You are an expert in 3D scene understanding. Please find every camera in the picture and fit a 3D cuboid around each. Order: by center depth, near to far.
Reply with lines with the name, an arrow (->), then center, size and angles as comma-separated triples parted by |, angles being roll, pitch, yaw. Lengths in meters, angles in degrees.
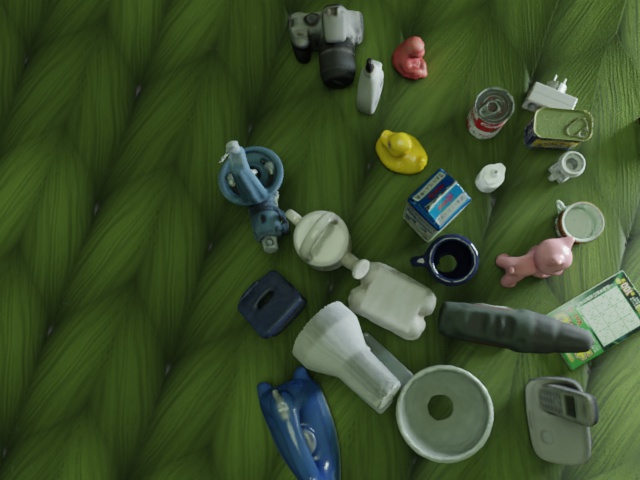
camera -> 0.014, -0.369, 1.098 | 0.143, 0.101, 0.137 | -4, 83, 4

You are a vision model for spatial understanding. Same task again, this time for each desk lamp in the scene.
desk lamp -> 0.063, 0.206, 0.973 | 0.203, 0.213, 0.118 | 40, 88, 8

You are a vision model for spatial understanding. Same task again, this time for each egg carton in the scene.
egg carton -> 0.133, 0.110, 1.051 | 0.150, 0.069, 0.107 | 26, 86, 7

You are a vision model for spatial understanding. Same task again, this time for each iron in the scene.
iron -> -0.027, 0.361, 0.999 | 0.118, 0.141, 0.258 | -24, 82, 2

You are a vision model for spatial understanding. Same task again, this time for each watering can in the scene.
watering can -> 0.011, 0.002, 1.010 | 0.172, 0.194, 0.101 | 16, 85, 6

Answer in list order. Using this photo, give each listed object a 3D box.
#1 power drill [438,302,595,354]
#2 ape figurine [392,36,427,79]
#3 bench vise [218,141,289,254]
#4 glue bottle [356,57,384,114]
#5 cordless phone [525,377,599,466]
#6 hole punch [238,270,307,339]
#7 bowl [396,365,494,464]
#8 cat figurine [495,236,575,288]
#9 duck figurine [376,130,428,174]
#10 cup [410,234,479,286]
power drill -> 0.309, 0.147, 0.962 | 0.229, 0.208, 0.076 | 7, 84, 6
ape figurine -> 0.176, -0.354, 1.087 | 0.076, 0.092, 0.078 | 21, 86, 7
bench vise -> -0.107, -0.089, 1.016 | 0.121, 0.220, 0.207 | -34, 82, 0
glue bottle -> 0.092, -0.293, 1.046 | 0.037, 0.173, 0.078 | 19, 85, 7
cordless phone -> 0.411, 0.307, 0.948 | 0.094, 0.185, 0.147 | -8, 83, 4
hole punch -> -0.093, 0.119, 1.057 | 0.101, 0.091, 0.109 | 42, 88, 8
bowl -> 0.217, 0.304, 1.020 | 0.167, 0.075, 0.167 | 0, 84, 5
cat figurine -> 0.386, 0.038, 1.014 | 0.127, 0.118, 0.067 | -18, 82, 3
duck figurine -> 0.154, -0.171, 1.072 | 0.104, 0.086, 0.077 | 33, 87, 7
cup -> 0.221, 0.040, 1.039 | 0.117, 0.095, 0.092 | -4, 83, 4
